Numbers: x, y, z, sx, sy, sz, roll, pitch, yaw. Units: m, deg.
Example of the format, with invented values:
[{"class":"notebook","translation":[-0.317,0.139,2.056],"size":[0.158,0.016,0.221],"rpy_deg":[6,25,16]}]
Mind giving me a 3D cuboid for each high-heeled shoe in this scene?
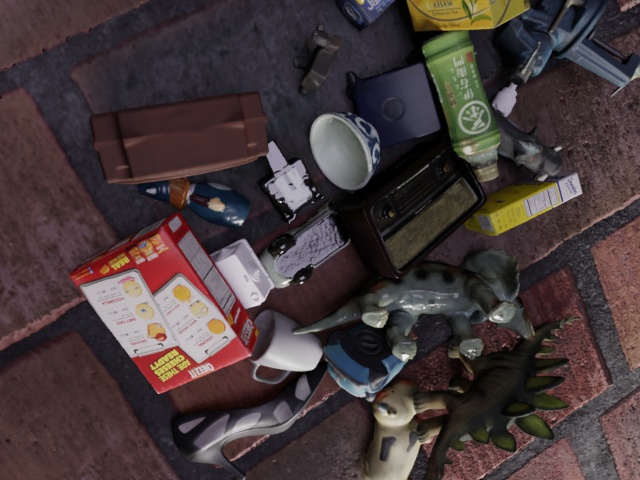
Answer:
[{"class":"high-heeled shoe","translation":[-0.109,0.254,0.849],"size":[0.145,0.086,0.249],"rpy_deg":[39,66,11]}]

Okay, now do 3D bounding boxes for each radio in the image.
[{"class":"radio","translation":[0.145,-0.055,0.828],"size":[0.229,0.073,0.131],"rpy_deg":[-38,108,-27]}]

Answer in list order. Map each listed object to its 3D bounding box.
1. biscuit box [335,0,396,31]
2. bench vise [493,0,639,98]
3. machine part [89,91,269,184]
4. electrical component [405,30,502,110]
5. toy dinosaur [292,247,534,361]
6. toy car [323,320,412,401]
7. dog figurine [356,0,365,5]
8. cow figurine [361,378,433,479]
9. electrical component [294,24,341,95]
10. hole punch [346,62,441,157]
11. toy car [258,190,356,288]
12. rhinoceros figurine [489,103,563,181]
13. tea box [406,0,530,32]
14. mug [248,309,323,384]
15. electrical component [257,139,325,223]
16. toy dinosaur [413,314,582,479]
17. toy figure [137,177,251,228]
[{"class":"biscuit box","translation":[0.116,-0.404,0.798],"size":[0.202,0.063,0.059],"rpy_deg":[-47,107,-6]},{"class":"bench vise","translation":[0.415,-0.315,0.865],"size":[0.241,0.129,0.223],"rpy_deg":[31,70,-1]},{"class":"machine part","translation":[-0.174,-0.129,0.679],"size":[0.201,0.201,0.087],"rpy_deg":[-11,105,-15]},{"class":"electrical component","translation":[0.205,-0.291,0.847],"size":[0.115,0.058,0.134],"rpy_deg":[-44,109,-8]},{"class":"toy dinosaur","translation":[0.164,0.088,0.858],"size":[0.405,0.192,0.131],"rpy_deg":[5,118,-3]},{"class":"toy car","translation":[0.072,0.194,0.863],"size":[0.161,0.109,0.102],"rpy_deg":[-23,142,-44]},{"class":"dog figurine","translation":[-0.016,-0.403,0.703],"size":[0.191,0.108,0.219],"rpy_deg":[-34,90,-4]},{"class":"cow figurine","translation":[0.122,0.327,0.912],"size":[0.127,0.086,0.194],"rpy_deg":[14,95,-25]},{"class":"electrical component","translation":[-0.007,-0.259,0.768],"size":[0.045,0.102,0.078],"rpy_deg":[27,81,-15]},{"class":"hole punch","translation":[0.114,-0.202,0.819],"size":[0.116,0.092,0.142],"rpy_deg":[-23,108,-9]},{"class":"toy car","translation":[-0.002,-0.003,0.831],"size":[0.202,0.056,0.073],"rpy_deg":[-36,107,-11]},{"class":"rhinoceros figurine","translation":[0.307,-0.164,0.872],"size":[0.190,0.112,0.073],"rpy_deg":[31,87,-11]},{"class":"tea box","translation":[0.186,-0.337,0.714],"size":[0.068,0.170,0.098],"rpy_deg":[-31,117,-13]},{"class":"mug","translation":[-0.054,0.173,0.832],"size":[0.107,0.081,0.109],"rpy_deg":[24,86,-28]},{"class":"electrical component","translation":[-0.055,-0.091,0.804],"size":[0.075,0.048,0.119],"rpy_deg":[-39,107,-8]},{"class":"toy dinosaur","translation":[0.303,0.238,0.892],"size":[0.471,0.199,0.104],"rpy_deg":[-37,123,-42]},{"class":"toy figure","translation":[-0.178,-0.061,0.764],"size":[0.154,0.064,0.058],"rpy_deg":[20,59,-15]}]
